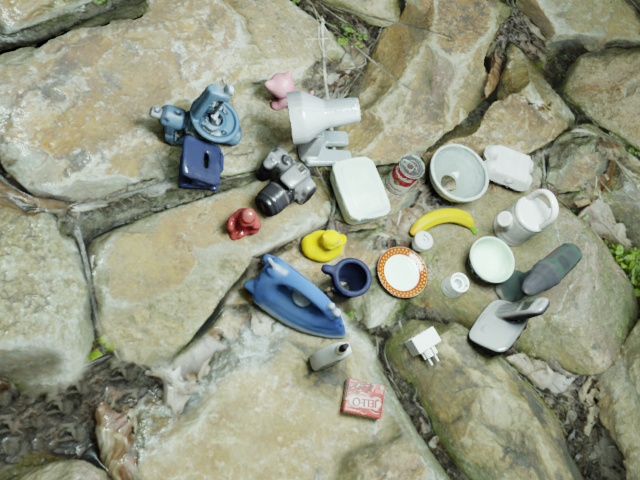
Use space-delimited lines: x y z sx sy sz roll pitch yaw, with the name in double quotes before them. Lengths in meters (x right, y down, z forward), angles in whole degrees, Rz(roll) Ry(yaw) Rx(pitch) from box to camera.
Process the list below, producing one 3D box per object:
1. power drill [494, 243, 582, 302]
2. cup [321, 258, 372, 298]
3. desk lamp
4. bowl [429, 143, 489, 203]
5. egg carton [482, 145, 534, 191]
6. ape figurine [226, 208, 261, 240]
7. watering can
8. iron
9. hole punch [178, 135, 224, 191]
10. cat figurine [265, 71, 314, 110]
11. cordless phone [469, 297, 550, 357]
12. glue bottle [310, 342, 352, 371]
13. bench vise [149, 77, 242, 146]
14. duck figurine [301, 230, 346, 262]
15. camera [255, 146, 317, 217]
"power drill" 0.519 0.094 1.385 0.230 0.208 0.075 -32 81 -24
"cup" 0.050 0.092 1.313 0.118 0.095 0.092 19 66 -8
"desk lamp" 0.002 -0.270 1.370 0.203 0.213 0.118 -3 71 -17
"bowl" 0.354 -0.164 1.508 0.168 0.074 0.167 6 69 -14
"egg carton" 0.511 -0.195 1.568 0.150 0.069 0.107 18 66 -9
"ape figurine" -0.170 -0.044 1.302 0.078 0.092 0.076 19 66 -8
"watering can" 0.527 -0.058 1.453 0.173 0.194 0.101 -33 81 -24
"iron" -0.031 0.126 1.251 0.258 0.141 0.119 34 65 -2
"hole punch" -0.273 -0.179 1.324 0.101 0.091 0.108 4 69 -15
"cat figurine" -0.077 -0.375 1.439 0.128 0.117 0.067 16 66 -10
"cordless phone" 0.446 0.194 1.339 0.094 0.185 0.148 41 65 2
"glue bottle" 0.032 0.239 1.210 0.078 0.173 0.037 -16 75 -21
"bench vise" -0.271 -0.278 1.290 0.208 0.219 0.121 -13 74 -20
"duck figurine" 0.012 0.005 1.340 0.105 0.086 0.077 0 70 -16
"camera" -0.097 -0.132 1.352 0.143 0.100 0.137 45 65 4
